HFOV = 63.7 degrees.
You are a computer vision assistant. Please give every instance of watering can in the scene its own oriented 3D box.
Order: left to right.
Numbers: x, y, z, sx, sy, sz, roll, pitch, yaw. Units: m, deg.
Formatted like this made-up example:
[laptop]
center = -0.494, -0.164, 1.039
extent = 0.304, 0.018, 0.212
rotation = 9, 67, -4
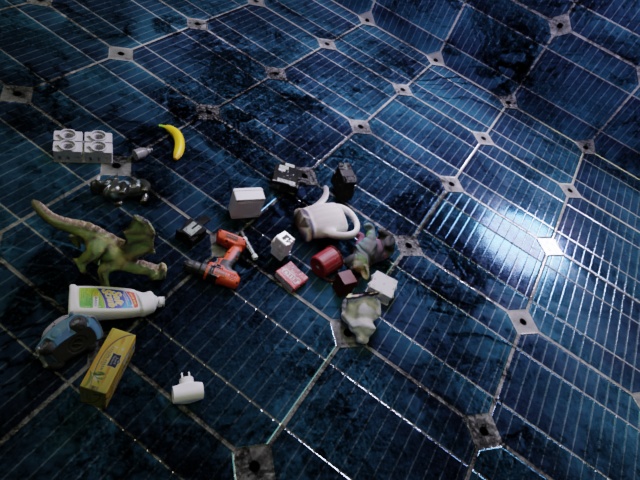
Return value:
[watering can]
center = 0.006, -0.096, 1.899
extent = 0.225, 0.101, 0.354
rotation = -10, 36, -20

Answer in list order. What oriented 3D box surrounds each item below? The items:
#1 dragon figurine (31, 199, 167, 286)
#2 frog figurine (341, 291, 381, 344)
[dragon figurine]
center = -0.583, -0.003, 1.457
extent = 0.242, 0.402, 0.125
rotation = -26, 36, 6
[frog figurine]
center = 0.136, 0.250, 1.659
extent = 0.138, 0.122, 0.160
rotation = -4, 87, -35
